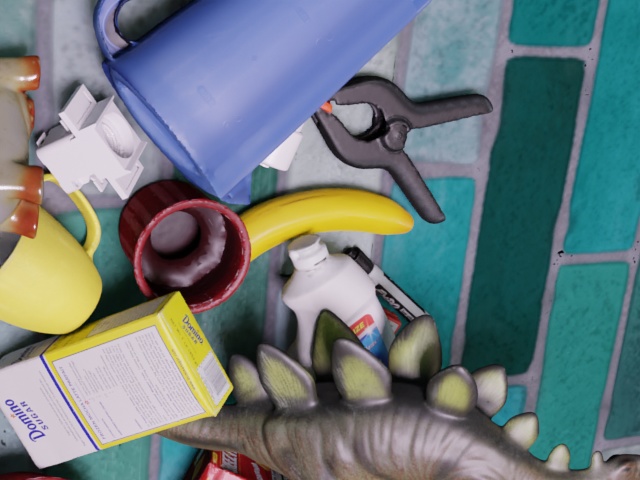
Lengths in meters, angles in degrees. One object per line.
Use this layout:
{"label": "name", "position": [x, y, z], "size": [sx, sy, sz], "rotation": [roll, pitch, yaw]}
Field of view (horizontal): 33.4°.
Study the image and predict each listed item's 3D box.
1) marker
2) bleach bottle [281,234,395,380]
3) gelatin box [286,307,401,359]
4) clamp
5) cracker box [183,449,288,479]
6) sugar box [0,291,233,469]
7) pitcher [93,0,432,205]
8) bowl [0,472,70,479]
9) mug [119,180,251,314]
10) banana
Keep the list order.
{"label": "marker", "position": [0.063, 0.045, 0.975], "size": [0.020, 0.020, 0.121], "rotation": [-48, 120, -1]}
{"label": "bleach bottle", "position": [0.022, 0.111, 0.924], "size": [0.102, 0.068, 0.251], "rotation": [-25, 114, -7]}
{"label": "gelatin box", "position": [0.020, 0.091, 0.968], "size": [0.073, 0.030, 0.089], "rotation": [29, 98, -28]}
{"label": "clamp", "position": [0.061, -0.082, 0.914], "size": [0.171, 0.039, 0.120], "rotation": [10, 95, -22]}
{"label": "cracker box", "position": [-0.044, 0.300, 0.959], "size": [0.213, 0.072, 0.164], "rotation": [28, 96, -11]}
{"label": "sugar box", "position": [-0.165, 0.110, 0.824], "size": [0.176, 0.048, 0.093], "rotation": [-19, 107, 26]}
{"label": "pitcher", "position": [-0.038, -0.159, 0.794], "size": [0.242, 0.145, 0.149], "rotation": [-42, 155, -9]}
{"label": "bowl", "position": [-0.260, 0.246, 0.873], "size": [0.161, 0.055, 0.162], "rotation": [-20, 128, -29]}
{"label": "mug", "position": [-0.114, 0.012, 0.846], "size": [0.093, 0.082, 0.117], "rotation": [8, 105, -27]}
{"label": "banana", "position": [-0.010, -0.012, 0.913], "size": [0.197, 0.037, 0.070], "rotation": [-18, 132, -16]}
